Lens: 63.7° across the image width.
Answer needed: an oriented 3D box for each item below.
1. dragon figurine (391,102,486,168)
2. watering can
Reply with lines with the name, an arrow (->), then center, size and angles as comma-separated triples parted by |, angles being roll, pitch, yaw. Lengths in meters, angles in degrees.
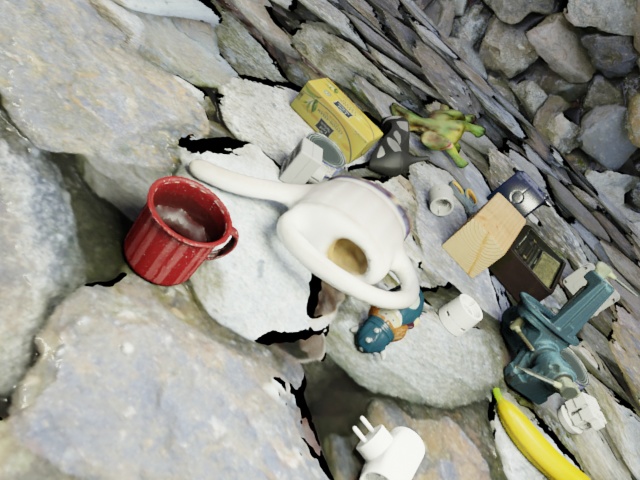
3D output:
dragon figurine -> 0.305, -0.328, 1.410 | 0.242, 0.120, 0.420 | 20, 29, -19
watering can -> 0.002, -0.037, 0.732 | 0.349, 0.102, 0.228 | 36, 31, 6
